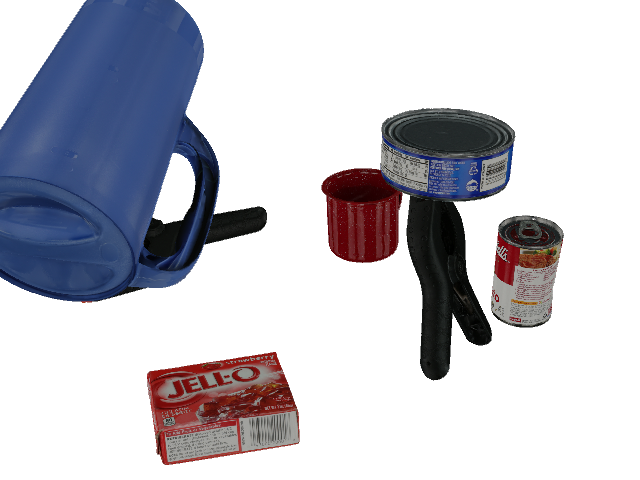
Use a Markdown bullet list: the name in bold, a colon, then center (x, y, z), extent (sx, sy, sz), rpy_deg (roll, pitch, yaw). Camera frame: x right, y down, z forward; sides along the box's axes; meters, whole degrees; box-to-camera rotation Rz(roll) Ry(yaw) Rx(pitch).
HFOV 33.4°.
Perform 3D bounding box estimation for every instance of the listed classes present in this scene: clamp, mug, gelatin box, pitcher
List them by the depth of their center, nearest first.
- **gelatin box**: center (-0.064, 0.106, 0.684), extent (0.089, 0.030, 0.073), rpy_deg (-7, 24, -11)
- **pitcher**: center (-0.160, -0.079, 0.814), extent (0.145, 0.242, 0.149), rpy_deg (-6, -44, 24)
- **clamp**: center (0.103, 0.034, 0.924), extent (0.039, 0.171, 0.120), rpy_deg (-12, 14, 26)
- **clamp**: center (-0.174, -0.009, 1.036), extent (0.165, 0.036, 0.209), rpy_deg (25, 39, 23)
- **mug**: center (0.056, -0.032, 1.235), extent (0.093, 0.081, 0.117), rpy_deg (18, 35, 33)

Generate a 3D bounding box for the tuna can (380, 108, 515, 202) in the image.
- **tuna can**: center (0.082, -0.056, 0.693), extent (0.086, 0.034, 0.086), rpy_deg (1, 26, -1)

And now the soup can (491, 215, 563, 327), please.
- **soup can**: center (0.220, 0.033, 1.142), extent (0.068, 0.102, 0.068), rpy_deg (0, 30, 0)
